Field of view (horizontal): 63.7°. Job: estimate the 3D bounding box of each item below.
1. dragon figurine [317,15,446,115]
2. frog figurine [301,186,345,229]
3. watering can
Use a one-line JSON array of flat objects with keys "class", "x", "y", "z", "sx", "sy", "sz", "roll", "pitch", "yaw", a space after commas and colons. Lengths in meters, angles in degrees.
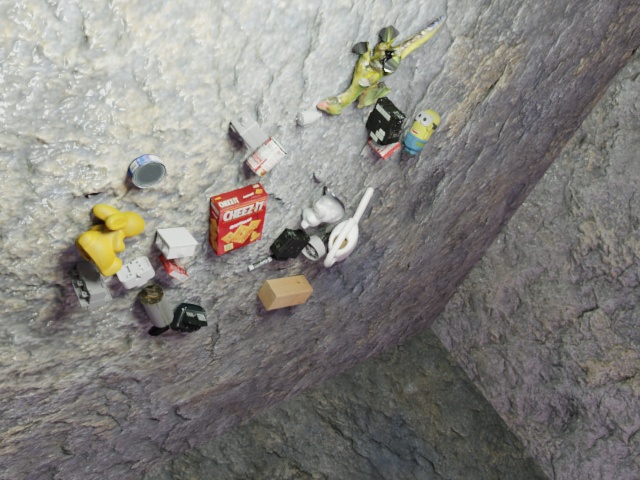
[{"class": "dragon figurine", "x": 0.175, "y": -0.477, "z": 1.476, "sx": 0.412, "sy": 0.123, "sz": 0.240, "roll": -30, "pitch": 169, "yaw": -10}, {"class": "frog figurine", "x": 0.006, "y": -0.091, "z": 1.812, "sx": 0.160, "sy": 0.123, "sz": 0.136, "roll": -48, "pitch": 172, "yaw": -4}, {"class": "watering can", "x": 0.112, "y": -0.034, "z": 2.009, "sx": 0.351, "sy": 0.104, "sz": 0.221, "roll": -57, "pitch": 173, "yaw": -14}]
